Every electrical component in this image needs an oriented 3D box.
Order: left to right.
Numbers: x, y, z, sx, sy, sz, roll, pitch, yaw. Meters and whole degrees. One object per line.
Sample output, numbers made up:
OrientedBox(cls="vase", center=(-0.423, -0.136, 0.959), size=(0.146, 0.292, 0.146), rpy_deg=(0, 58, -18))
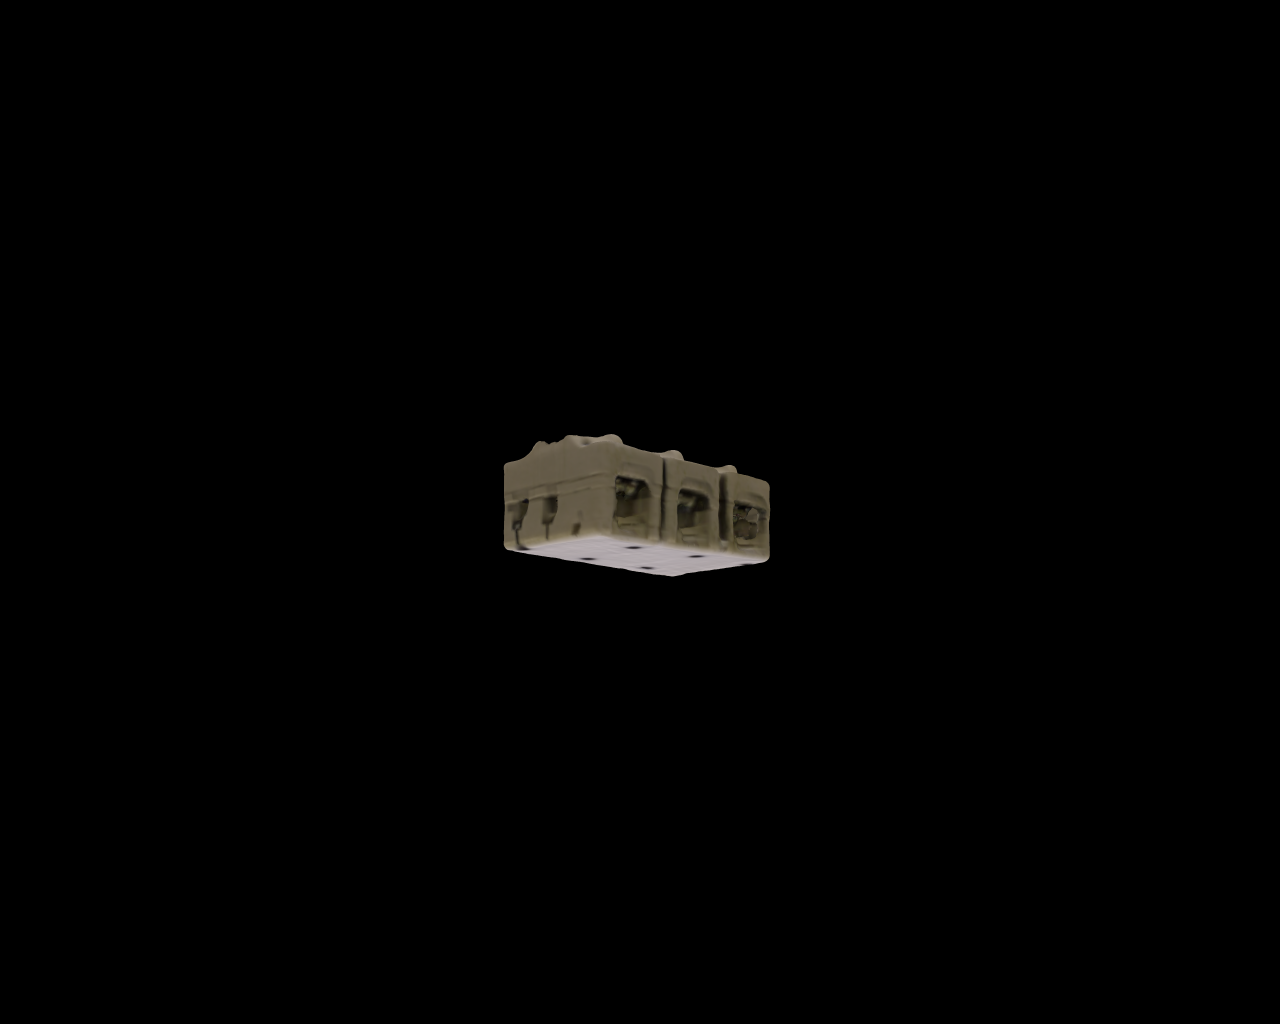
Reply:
OrientedBox(cls="electrical component", center=(0.001, -0.003, 0.650), size=(0.089, 0.061, 0.150), rpy_deg=(-10, -14, 42))
